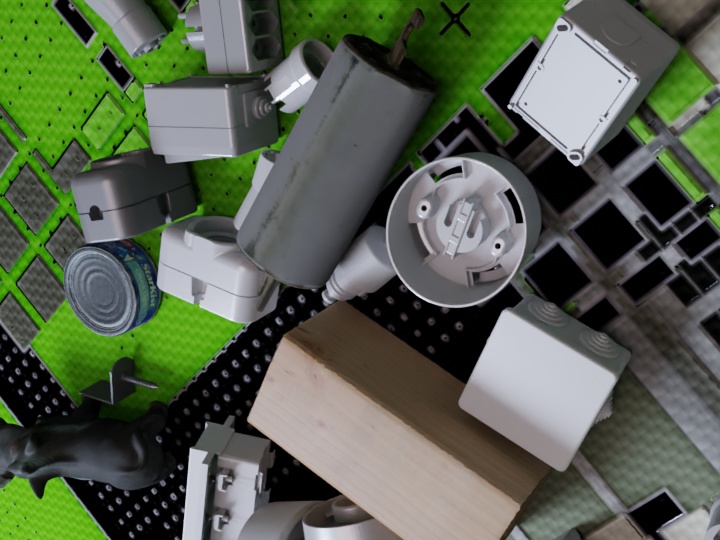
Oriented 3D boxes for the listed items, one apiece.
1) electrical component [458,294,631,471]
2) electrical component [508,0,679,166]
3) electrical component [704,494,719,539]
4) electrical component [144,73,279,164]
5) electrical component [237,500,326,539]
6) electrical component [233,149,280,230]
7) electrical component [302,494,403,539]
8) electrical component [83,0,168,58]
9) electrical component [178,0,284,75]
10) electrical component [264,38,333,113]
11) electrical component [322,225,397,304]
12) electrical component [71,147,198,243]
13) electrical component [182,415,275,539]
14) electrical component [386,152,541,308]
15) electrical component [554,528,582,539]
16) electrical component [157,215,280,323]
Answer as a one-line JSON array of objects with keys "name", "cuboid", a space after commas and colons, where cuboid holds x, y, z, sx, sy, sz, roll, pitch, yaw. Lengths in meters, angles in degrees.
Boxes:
[{"name": "electrical component", "cuboid": [0.130, 0.076, 0.751, 0.100, 0.048, 0.099, 32, 120, 18]}, {"name": "electrical component", "cuboid": [0.143, -0.116, 0.666, 0.062, 0.061, 0.096, 43, 144, 12]}, {"name": "electrical component", "cuboid": [0.251, 0.173, 0.716, 0.040, 0.046, 0.040, 10, 112, 27]}, {"name": "electrical component", "cuboid": [-0.106, -0.114, 0.814, 0.096, 0.062, 0.061, 5, 110, 29]}, {"name": "electrical component", "cuboid": [-0.060, 0.243, 0.888, 0.060, 0.108, 0.108, -3, 106, 37]}, {"name": "electrical component", "cuboid": [-0.067, -0.059, 0.824, 0.044, 0.044, 0.065, 28, 114, 19]}, {"name": "electrical component", "cuboid": [0.003, 0.210, 0.844, 0.099, 0.099, 0.064, -11, 95, 33]}, {"name": "electrical component", "cuboid": [-0.182, -0.200, 0.842, 0.044, 0.044, 0.065, -34, 93, 34]}, {"name": "electrical component", "cuboid": [-0.103, -0.181, 0.798, 0.077, 0.047, 0.065, 4, 109, 29]}, {"name": "electrical component", "cuboid": [-0.043, -0.140, 0.782, 0.046, 0.040, 0.040, -29, 91, 40]}, {"name": "electrical component", "cuboid": [0.000, 0.000, 0.805, 0.078, 0.040, 0.040, -40, 85, 34]}, {"name": "electrical component", "cuboid": [-0.179, -0.063, 0.854, 0.054, 0.095, 0.059, -4, 105, 31]}, {"name": "electrical component", "cuboid": [-0.113, 0.199, 0.923, 0.063, 0.078, 0.121, 11, 114, 6]}, {"name": "electrical component", "cuboid": [0.073, -0.031, 0.737, 0.099, 0.064, 0.099, 10, 112, 27]}, {"name": "electrical component", "cuboid": [0.146, 0.242, 0.793, 0.061, 0.061, 0.096, 49, 124, 6]}, {"name": "electrical component", "cuboid": [-0.112, -0.005, 0.860, 0.095, 0.054, 0.059, 21, 117, 23]}]
